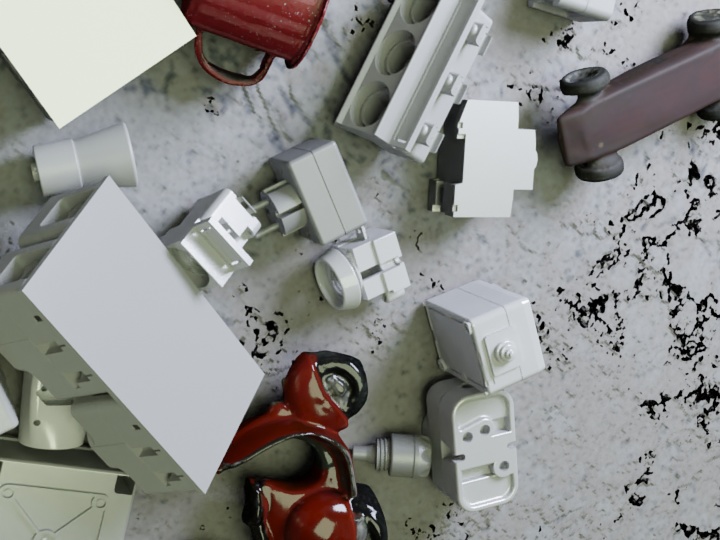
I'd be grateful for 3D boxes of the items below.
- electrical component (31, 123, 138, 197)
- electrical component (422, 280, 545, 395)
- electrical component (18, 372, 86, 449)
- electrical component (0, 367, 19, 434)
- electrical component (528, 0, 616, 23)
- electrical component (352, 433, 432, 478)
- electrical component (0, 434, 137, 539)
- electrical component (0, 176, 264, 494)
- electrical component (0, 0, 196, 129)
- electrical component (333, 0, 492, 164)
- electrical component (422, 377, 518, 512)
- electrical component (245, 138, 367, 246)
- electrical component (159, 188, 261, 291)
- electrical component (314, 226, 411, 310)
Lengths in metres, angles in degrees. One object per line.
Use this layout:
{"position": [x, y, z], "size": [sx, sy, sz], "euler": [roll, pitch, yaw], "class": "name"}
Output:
{"position": [-0.185, -0.071, 0.715], "size": [0.065, 0.044, 0.044], "euler": [-13, 104, -14], "class": "electrical component"}
{"position": [0.100, 0.050, 0.823], "size": [0.061, 0.096, 0.061], "euler": [-21, 107, -18], "class": "electrical component"}
{"position": [-0.191, 0.080, 0.738], "size": [0.079, 0.043, 0.077], "euler": [3, 95, -32], "class": "electrical component"}
{"position": [-0.278, 0.081, 0.668], "size": [0.109, 0.109, 0.056], "euler": [-25, 111, -16], "class": "electrical component"}
{"position": [0.174, -0.239, 0.825], "size": [0.056, 0.050, 0.089], "euler": [10, 97, -23], "class": "electrical component"}
{"position": [0.024, 0.145, 0.846], "size": [0.061, 0.035, 0.035], "euler": [3, 99, -3], "class": "electrical component"}
{"position": [-0.219, 0.175, 0.738], "size": [0.109, 0.056, 0.108], "euler": [12, 95, -24], "class": "electrical component"}
{"position": [-0.153, 0.048, 0.701], "size": [0.186, 0.060, 0.105], "euler": [56, 39, -30], "class": "electrical component"}
{"position": [-0.204, -0.197, 0.672], "size": [0.105, 0.060, 0.186], "euler": [-37, 111, -12], "class": "electrical component"}
{"position": [0.042, -0.145, 0.780], "size": [0.063, 0.079, 0.121], "euler": [27, 89, -46], "class": "electrical component"}
{"position": [0.086, 0.135, 0.854], "size": [0.054, 0.059, 0.095], "euler": [-10, 103, -20], "class": "electrical component"}
{"position": [-0.046, -0.049, 0.772], "size": [0.077, 0.047, 0.065], "euler": [-28, 109, -15], "class": "electrical component"}
{"position": [-0.105, -0.020, 0.740], "size": [0.042, 0.081, 0.063], "euler": [49, 52, -23], "class": "electrical component"}
{"position": [0.000, 0.000, 0.802], "size": [0.055, 0.048, 0.066], "euler": [-25, 108, -24], "class": "electrical component"}
